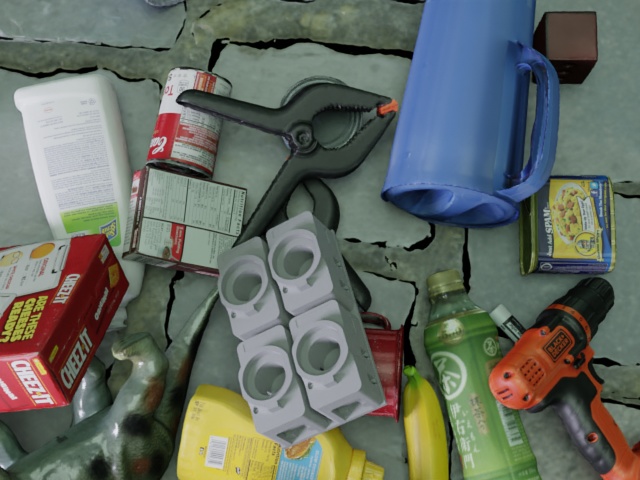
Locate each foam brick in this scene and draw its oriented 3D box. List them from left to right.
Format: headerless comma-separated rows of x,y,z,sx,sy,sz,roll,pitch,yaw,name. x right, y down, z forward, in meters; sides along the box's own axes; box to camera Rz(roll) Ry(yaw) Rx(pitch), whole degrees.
0.245,-0.192,1.073,0.053,0.078,0.051,0,81,3,foam brick

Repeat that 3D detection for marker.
0.213,0.112,1.044,0.020,0.020,0.121,-42,81,-6,marker

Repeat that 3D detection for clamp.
-0.027,-0.104,1.038,0.210,0.036,0.164,-28,95,-8,clamp
-0.007,0.001,1.060,0.120,0.039,0.171,2,79,1,clamp

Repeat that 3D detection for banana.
0.096,0.214,1.005,0.037,0.069,0.198,-7,86,31,banana

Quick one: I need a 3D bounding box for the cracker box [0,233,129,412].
-0.300,0.081,0.967,0.214,0.072,0.164,-7,36,19,cracker box

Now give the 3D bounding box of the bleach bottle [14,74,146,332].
-0.234,-0.033,1.062,0.102,0.068,0.251,-11,82,2,bleach bottle

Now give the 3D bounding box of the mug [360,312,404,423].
0.038,0.115,1.020,0.081,0.093,0.117,3,48,6,mug

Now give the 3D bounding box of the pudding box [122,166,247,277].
-0.131,-0.017,1.044,0.113,0.039,0.090,13,76,-30,pudding box

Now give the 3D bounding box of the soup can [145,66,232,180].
-0.130,-0.115,1.071,0.068,0.068,0.102,12,79,3,soup can

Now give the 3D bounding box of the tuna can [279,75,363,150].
0.001,-0.122,1.087,0.086,0.034,0.086,0,79,1,tuna can

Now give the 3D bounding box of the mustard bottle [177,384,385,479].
-0.034,0.202,1.007,0.191,0.058,0.096,13,107,3,mustard bottle

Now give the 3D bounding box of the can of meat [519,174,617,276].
0.242,-0.015,1.050,0.084,0.057,0.102,1,79,0,can of meat

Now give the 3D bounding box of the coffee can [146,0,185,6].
-0.170,-0.328,1.095,0.102,0.103,0.140,-31,80,-5,coffee can

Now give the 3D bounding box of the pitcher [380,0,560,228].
0.151,-0.140,1.036,0.149,0.145,0.243,10,77,3,pitcher

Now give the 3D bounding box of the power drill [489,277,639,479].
0.265,0.144,1.001,0.184,0.057,0.187,-38,86,-34,power drill
